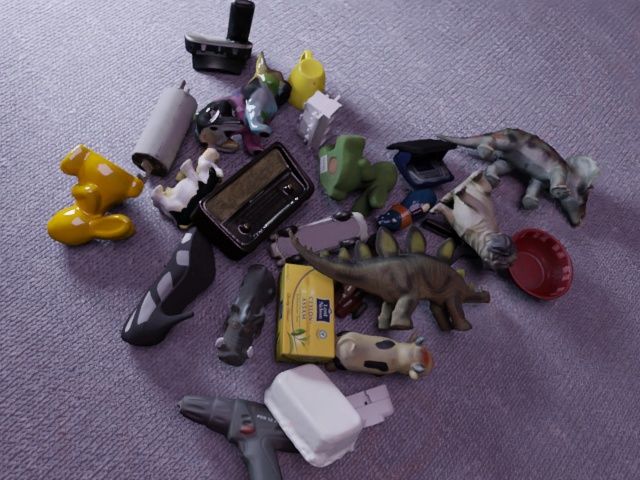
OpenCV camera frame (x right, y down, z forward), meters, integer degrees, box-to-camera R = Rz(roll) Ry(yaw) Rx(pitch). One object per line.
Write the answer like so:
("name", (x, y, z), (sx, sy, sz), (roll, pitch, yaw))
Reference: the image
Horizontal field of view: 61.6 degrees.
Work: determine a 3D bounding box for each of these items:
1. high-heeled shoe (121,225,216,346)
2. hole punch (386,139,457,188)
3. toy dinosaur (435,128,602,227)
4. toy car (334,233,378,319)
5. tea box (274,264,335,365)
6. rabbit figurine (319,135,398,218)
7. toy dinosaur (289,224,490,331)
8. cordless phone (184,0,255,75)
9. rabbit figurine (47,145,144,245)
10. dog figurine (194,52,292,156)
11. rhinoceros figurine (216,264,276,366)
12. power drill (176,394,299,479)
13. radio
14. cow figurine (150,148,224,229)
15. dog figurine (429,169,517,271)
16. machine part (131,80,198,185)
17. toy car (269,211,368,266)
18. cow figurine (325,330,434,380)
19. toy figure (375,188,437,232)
("high-heeled shoe", (-0.277, 0.078, 0.979), (0.145, 0.086, 0.249), (-17, 44, 17))
("hole punch", (0.232, -0.175, 1.193), (0.142, 0.116, 0.092), (-13, 114, -17))
("toy dinosaur", (0.481, -0.188, 1.254), (0.405, 0.131, 0.192), (37, 52, 7))
("toy car", (0.092, 0.069, 1.074), (0.089, 0.053, 0.202), (43, 63, 1))
("tea box", (-0.028, 0.136, 0.979), (0.098, 0.068, 0.169), (6, 63, -16))
("rabbit figurine", (0.098, -0.132, 1.125), (0.170, 0.121, 0.159), (6, 70, -29))
("toy dinosaur", (0.155, 0.075, 1.024), (0.471, 0.105, 0.198), (8, 74, -29))
("cordless phone", (-0.208, -0.437, 1.124), (0.147, 0.184, 0.088), (3, 72, -14))
("rabbit figurine", (-0.409, -0.060, 0.973), (0.162, 0.122, 0.173), (36, 78, -9))
("dog figurine", (-0.157, -0.292, 1.126), (0.192, 0.108, 0.219), (7, 62, -9))
("rhinoceros figurine", (-0.127, 0.135, 0.956), (0.073, 0.112, 0.190), (24, 56, -7))
("power drill", (-0.121, 0.350, 0.857), (0.232, 0.086, 0.207), (13, 30, -18))
("radio", (-0.124, -0.074, 1.037), (0.131, 0.073, 0.229), (49, 59, -8))
("cow figurine", (-0.239, -0.102, 1.044), (0.098, 0.068, 0.167), (43, 68, -2))
("dog figurine", (0.349, -0.039, 1.137), (0.190, 0.121, 0.172), (48, 55, 1))
("machine part", (-0.307, -0.215, 1.067), (0.079, 0.079, 0.243), (19, 65, -7))
("toy car", (-0.002, -0.003, 1.067), (0.202, 0.056, 0.073), (-16, 83, -11))
("cow figurine", (0.114, 0.209, 0.981), (0.195, 0.127, 0.085), (11, 70, -8))
("toy figure", (0.185, -0.059, 1.144), (0.154, 0.064, 0.057), (-33, 94, -25))
